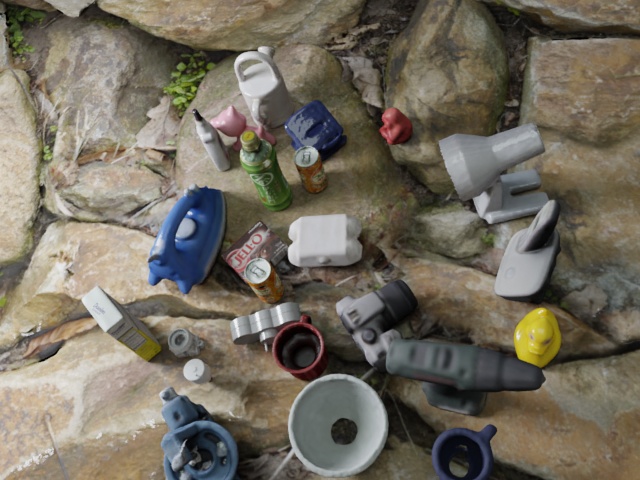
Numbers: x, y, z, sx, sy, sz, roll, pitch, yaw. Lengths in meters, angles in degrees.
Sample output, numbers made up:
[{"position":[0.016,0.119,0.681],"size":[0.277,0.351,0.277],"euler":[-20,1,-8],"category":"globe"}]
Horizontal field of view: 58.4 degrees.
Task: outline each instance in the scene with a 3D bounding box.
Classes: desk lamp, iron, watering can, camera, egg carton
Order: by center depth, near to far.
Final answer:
[{"position":[0.114,0.139,1.030],"size":[0.137,0.101,0.143],"euler":[-33,61,-6],"category":"camera"},{"position":[0.325,-0.127,1.061],"size":[0.203,0.214,0.118],"euler":[-13,61,5],"category":"desk lamp"},{"position":[0.010,0.004,1.140],"size":[0.150,0.069,0.107],"euler":[-4,62,10],"category":"egg carton"},{"position":[-0.275,-0.028,1.174],"size":[0.118,0.142,0.258],"euler":[11,66,17],"category":"iron"},{"position":[-0.131,-0.355,1.284],"size":[0.101,0.194,0.172],"euler":[-18,61,2],"category":"watering can"}]

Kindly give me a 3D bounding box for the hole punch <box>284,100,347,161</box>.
[{"position":[-0.008,-0.237,1.257],"size":[0.109,0.091,0.101],"euler":[-40,62,-10],"category":"hole punch"}]

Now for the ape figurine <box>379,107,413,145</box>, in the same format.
[{"position":[0.159,-0.251,1.229],"size":[0.076,0.092,0.078],"euler":[5,64,14],"category":"ape figurine"}]

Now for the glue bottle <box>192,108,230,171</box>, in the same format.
[{"position":[-0.242,-0.227,1.253],"size":[0.037,0.173,0.078],"euler":[-22,61,0],"category":"glue bottle"}]

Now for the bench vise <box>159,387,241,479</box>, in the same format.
[{"position":[-0.225,0.333,0.931],"size":[0.206,0.220,0.121],"euler":[31,73,24],"category":"bench vise"}]

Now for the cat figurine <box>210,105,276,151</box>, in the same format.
[{"position":[-0.174,-0.251,1.283],"size":[0.127,0.118,0.067],"euler":[17,68,20],"category":"cat figurine"}]

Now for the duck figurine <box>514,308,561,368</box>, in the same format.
[{"position":[0.374,0.159,0.975],"size":[0.077,0.086,0.105],"euler":[16,67,19],"category":"duck figurine"}]

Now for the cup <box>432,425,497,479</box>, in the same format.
[{"position":[0.232,0.341,0.905],"size":[0.118,0.095,0.091],"euler":[-41,62,-11],"category":"cup"}]

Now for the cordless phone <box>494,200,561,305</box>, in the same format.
[{"position":[0.367,0.021,0.992],"size":[0.094,0.185,0.148],"euler":[15,67,19],"category":"cordless phone"}]

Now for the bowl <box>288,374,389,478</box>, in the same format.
[{"position":[0.034,0.318,0.969],"size":[0.167,0.075,0.167],"euler":[-5,62,9],"category":"bowl"}]

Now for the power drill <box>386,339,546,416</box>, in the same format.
[{"position":[0.223,0.216,0.906],"size":[0.229,0.209,0.075],"euler":[8,65,16],"category":"power drill"}]
